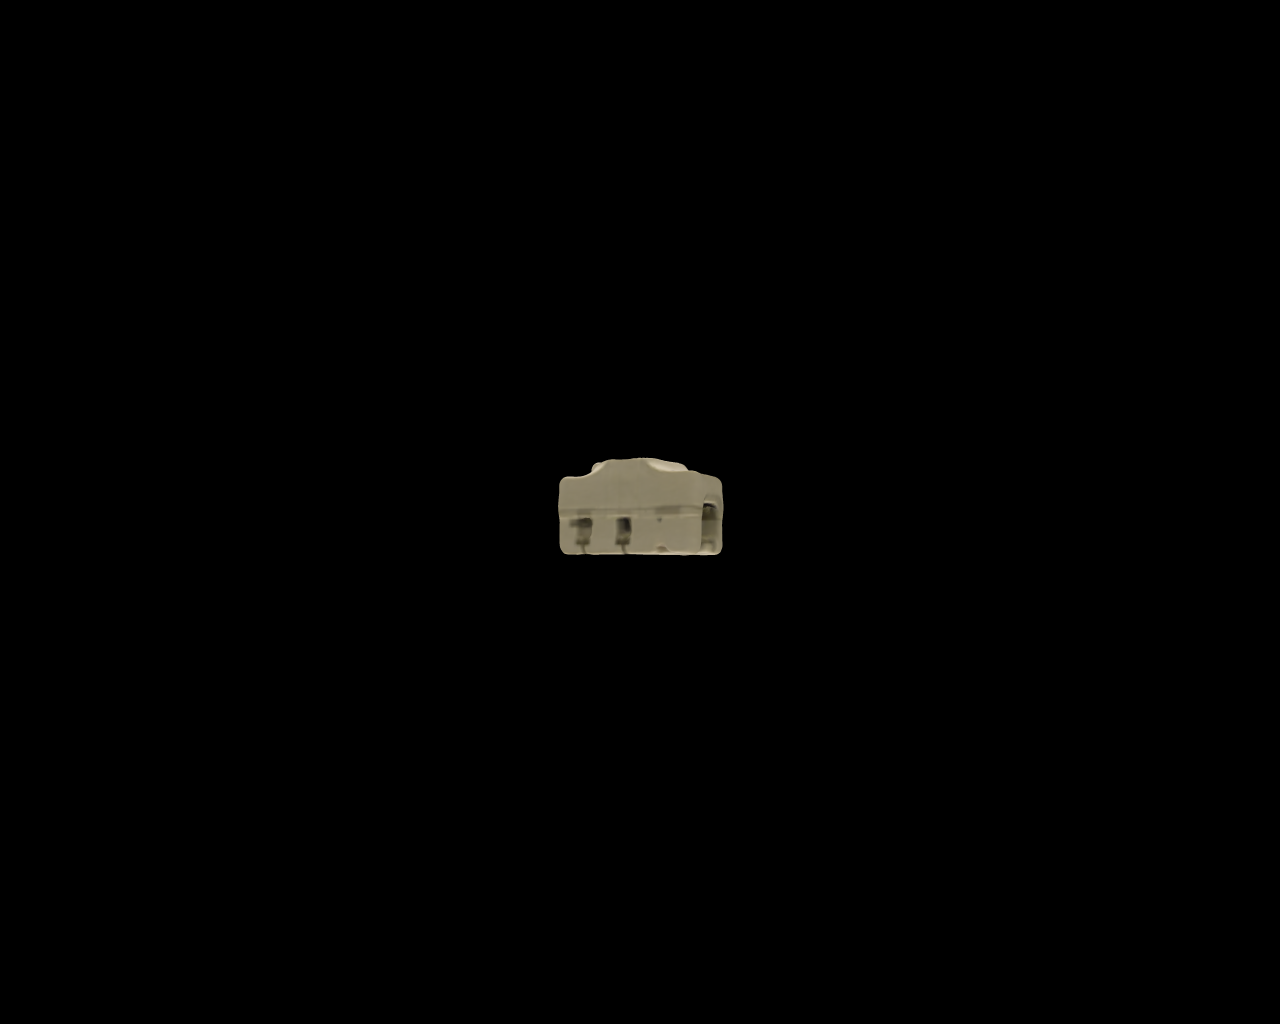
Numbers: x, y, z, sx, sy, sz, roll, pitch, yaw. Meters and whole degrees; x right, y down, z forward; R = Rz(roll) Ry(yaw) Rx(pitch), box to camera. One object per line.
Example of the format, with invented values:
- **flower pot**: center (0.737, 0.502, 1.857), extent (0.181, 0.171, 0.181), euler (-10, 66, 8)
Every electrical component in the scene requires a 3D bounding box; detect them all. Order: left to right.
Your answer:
- **electrical component**: center (0.001, -0.003, 0.650), extent (0.089, 0.055, 0.050), euler (-1, -4, 23)
